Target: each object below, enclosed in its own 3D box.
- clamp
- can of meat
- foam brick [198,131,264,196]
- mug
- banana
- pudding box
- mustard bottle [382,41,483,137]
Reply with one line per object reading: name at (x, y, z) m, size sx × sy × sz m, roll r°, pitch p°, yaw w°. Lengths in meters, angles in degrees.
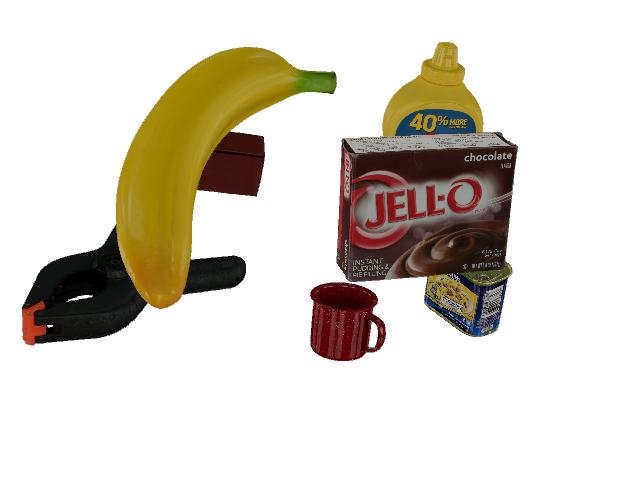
clamp at (-0.154, 0.022, 0.790) m, size 0.171 × 0.039 × 0.120 m, roll -21°, pitch 38°, yaw -38°
can of meat at (0.170, 0.053, 1.246) m, size 0.057 × 0.084 × 0.102 m, roll -20°, pitch 41°, yaw -32°
foam brick at (-0.102, -0.086, 1.169) m, size 0.078 × 0.051 × 0.053 m, roll 7°, pitch 29°, yaw -6°
mug at (0.039, 0.116, 1.461) m, size 0.117 × 0.081 × 0.093 m, roll 18°, pitch 25°, yaw 30°
banana at (-0.058, -0.047, 0.528) m, size 0.070 × 0.037 × 0.197 m, roll 18°, pitch 46°, yaw 15°
pudding box at (0.069, -0.024, 0.705) m, size 0.113 × 0.090 × 0.039 m, roll -5°, pitch 27°, yaw -14°
mustard bottle at (0.106, -0.098, 1.032) m, size 0.096 × 0.192 × 0.058 m, roll 3°, pitch 28°, yaw -9°
